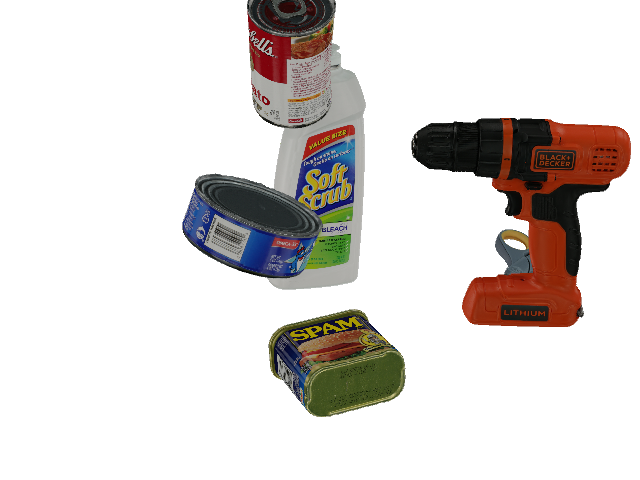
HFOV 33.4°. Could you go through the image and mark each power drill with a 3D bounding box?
[{"bbox_3d":[0.168,-0.017,0.935,0.184,0.188,0.057,3,27,3],"label":"power drill"}]

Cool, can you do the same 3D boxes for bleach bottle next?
[{"bbox_3d":[-0.006,-0.075,1.091,0.102,0.251,0.068,-5,27,-11],"label":"bleach bottle"}]

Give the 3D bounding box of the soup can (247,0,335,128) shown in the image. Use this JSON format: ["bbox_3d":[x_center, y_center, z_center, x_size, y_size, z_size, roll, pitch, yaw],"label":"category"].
[{"bbox_3d":[-0.023,-0.148,0.851,0.068,0.068,0.102,0,-38,-1],"label":"soup can"}]

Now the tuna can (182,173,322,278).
[{"bbox_3d":[-0.044,-0.009,0.683,0.086,0.034,0.086,19,18,-7],"label":"tuna can"}]

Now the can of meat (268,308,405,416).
[{"bbox_3d":[0.016,0.111,0.965,0.102,0.057,0.084,-12,25,-20],"label":"can of meat"}]

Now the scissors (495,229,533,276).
[{"bbox_3d":[0.193,0.025,1.121,0.201,0.016,0.096,-11,38,-43],"label":"scissors"}]
